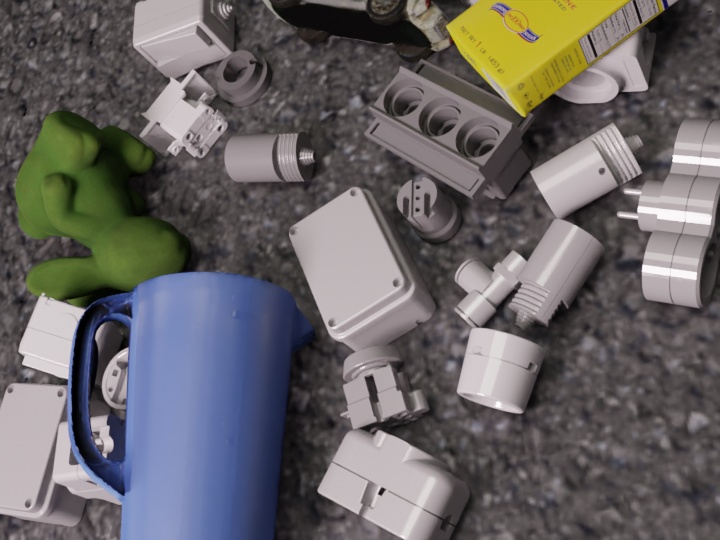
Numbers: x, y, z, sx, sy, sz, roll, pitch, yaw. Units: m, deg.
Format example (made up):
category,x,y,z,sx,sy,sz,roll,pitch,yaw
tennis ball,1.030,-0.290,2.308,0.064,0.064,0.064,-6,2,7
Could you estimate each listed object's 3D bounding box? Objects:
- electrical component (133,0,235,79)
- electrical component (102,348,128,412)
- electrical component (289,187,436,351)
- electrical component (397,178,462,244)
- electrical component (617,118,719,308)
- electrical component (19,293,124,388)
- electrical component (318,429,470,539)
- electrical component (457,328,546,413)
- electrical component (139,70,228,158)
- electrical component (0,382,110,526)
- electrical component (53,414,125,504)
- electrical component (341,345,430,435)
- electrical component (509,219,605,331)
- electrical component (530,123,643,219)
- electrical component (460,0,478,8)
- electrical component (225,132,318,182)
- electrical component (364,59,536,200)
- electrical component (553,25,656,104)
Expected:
category,x,y,z,sx,sy,sz,roll,pitch,yaw
electrical component,-0.166,-0.234,1.052,0.096,0.062,0.061,-14,61,22
electrical component,-0.181,0.098,0.909,0.055,0.047,0.055,-12,62,23
electrical component,0.000,0.000,0.853,0.078,0.057,0.113,-32,56,11
electrical component,0.054,-0.048,0.853,0.040,0.046,0.040,-12,62,23
electrical component,0.219,-0.044,0.758,0.074,0.052,0.138,10,72,31
electrical component,-0.250,0.068,0.937,0.062,0.096,0.061,17,74,3
electrical component,0.026,0.154,0.766,0.095,0.054,0.059,21,78,34
electrical component,0.099,0.072,0.767,0.055,0.055,0.047,11,76,32
electrical component,-0.164,-0.142,1.019,0.064,0.042,0.081,36,87,32
electrical component,-0.273,0.157,0.924,0.078,0.057,0.113,0,67,28
electrical component,-0.201,0.154,0.867,0.056,0.089,0.050,-12,62,23
electrical component,0.015,0.090,0.810,0.066,0.048,0.055,-24,65,17
electrical component,0.138,0.008,0.783,0.043,0.043,0.081,29,83,35
electrical component,0.174,-0.076,0.804,0.081,0.043,0.043,-31,56,13
electrical component,0.154,-0.275,0.899,0.150,0.062,0.089,-45,54,2
electrical component,-0.074,-0.099,0.949,0.081,0.043,0.043,2,68,29
electrical component,0.074,-0.108,0.861,0.121,0.063,0.078,35,86,36
electrical component,0.179,-0.168,0.841,0.089,0.050,0.055,3,68,29
